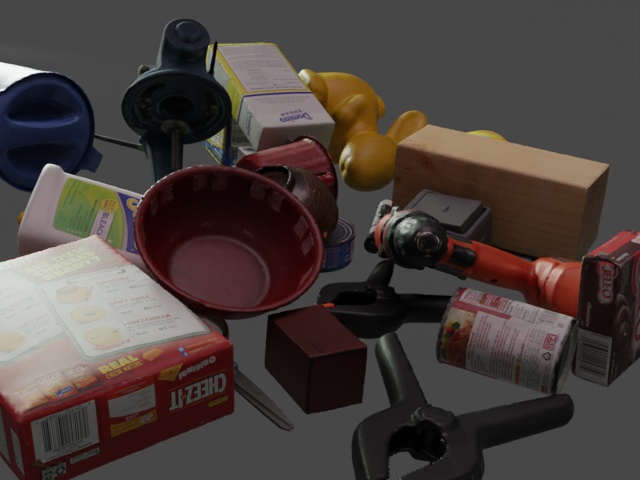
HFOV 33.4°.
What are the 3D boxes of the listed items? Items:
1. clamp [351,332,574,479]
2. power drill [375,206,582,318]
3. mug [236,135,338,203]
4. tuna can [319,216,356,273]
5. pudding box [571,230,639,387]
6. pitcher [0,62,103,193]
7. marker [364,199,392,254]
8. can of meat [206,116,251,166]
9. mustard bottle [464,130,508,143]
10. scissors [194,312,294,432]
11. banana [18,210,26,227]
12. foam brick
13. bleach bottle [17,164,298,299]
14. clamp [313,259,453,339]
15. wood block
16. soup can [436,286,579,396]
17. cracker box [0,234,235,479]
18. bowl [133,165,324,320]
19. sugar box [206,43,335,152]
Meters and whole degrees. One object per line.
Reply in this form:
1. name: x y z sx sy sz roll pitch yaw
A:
1. clamp: 0.075 0.136 0.781 0.165 0.036 0.209 21 29 27
2. power drill: 0.144 0.019 0.950 0.187 0.057 0.184 19 2 -5
3. mug: -0.033 -0.059 1.140 0.081 0.093 0.117 -18 14 -33
4. tuna can: -0.007 0.001 1.082 0.086 0.034 0.086 4 23 -2
5. pudding box: 0.253 0.056 0.910 0.039 0.113 0.089 18 26 35
6. pitcher: -0.372 -0.141 1.235 0.144 0.149 0.243 -31 35 -34
7. marker: 0.065 -0.015 1.154 0.020 0.020 0.121 9 24 8
8. can of meat: -0.107 -0.142 1.330 0.057 0.084 0.102 -4 25 -21
9. mustard bottle: 0.191 -0.095 1.317 0.096 0.058 0.191 18 26 21
10. scissors: -0.096 0.102 0.852 0.096 0.016 0.202 -5 25 -19
11. banana: -0.188 -0.003 1.027 0.197 0.037 0.069 -6 61 -11
12. foam brick: -0.005 0.094 0.848 0.052 0.051 0.078 -8 26 -26
13. bleach bottle: -0.138 0.007 0.969 0.250 0.068 0.102 13 47 -5
14. clamp: 0.063 0.060 0.958 0.120 0.039 0.171 15 22 33
15. wood block: 0.189 -0.050 1.135 0.206 0.090 0.090 15 27 24
16. soup can: 0.156 0.084 0.883 0.102 0.068 0.068 15 25 21
17. cracker box: -0.189 0.083 0.799 0.163 0.072 0.214 -18 32 -33
18. bowl: -0.080 0.012 0.901 0.162 0.055 0.162 10 47 -11
19. sugar box: -0.062 -0.167 1.249 0.093 0.048 0.176 -7 45 -26
